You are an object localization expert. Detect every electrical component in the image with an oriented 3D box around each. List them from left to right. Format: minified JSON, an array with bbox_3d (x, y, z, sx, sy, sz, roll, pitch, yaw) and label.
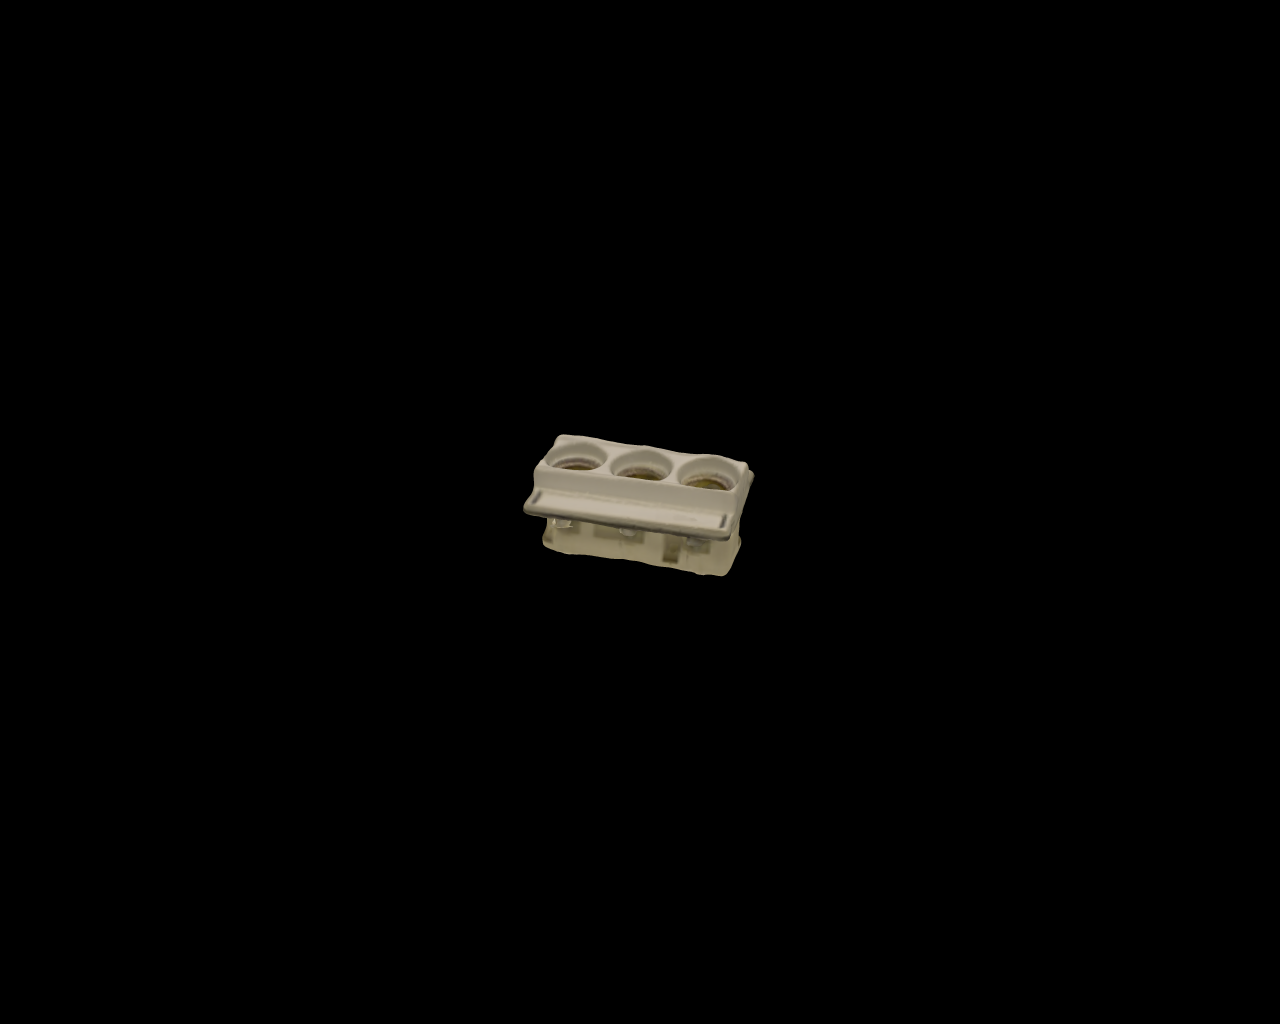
[{"bbox_3d":[0.001,-0.003,0.650,0.121,0.063,0.079,8,32,14],"label":"electrical component"}]
